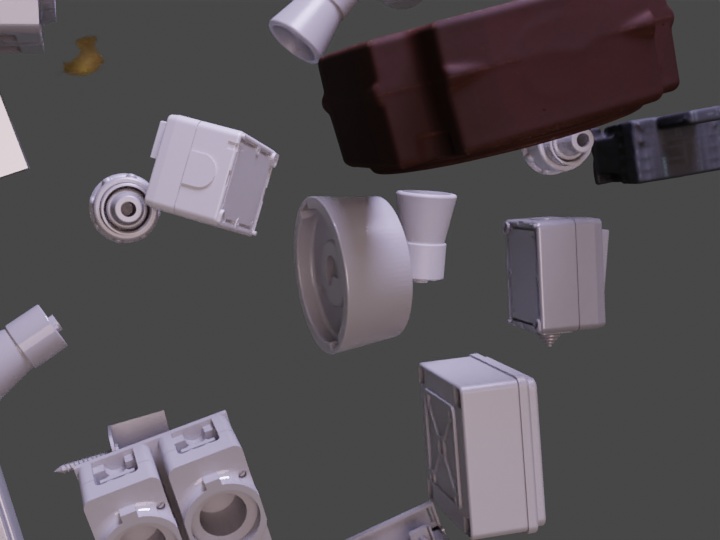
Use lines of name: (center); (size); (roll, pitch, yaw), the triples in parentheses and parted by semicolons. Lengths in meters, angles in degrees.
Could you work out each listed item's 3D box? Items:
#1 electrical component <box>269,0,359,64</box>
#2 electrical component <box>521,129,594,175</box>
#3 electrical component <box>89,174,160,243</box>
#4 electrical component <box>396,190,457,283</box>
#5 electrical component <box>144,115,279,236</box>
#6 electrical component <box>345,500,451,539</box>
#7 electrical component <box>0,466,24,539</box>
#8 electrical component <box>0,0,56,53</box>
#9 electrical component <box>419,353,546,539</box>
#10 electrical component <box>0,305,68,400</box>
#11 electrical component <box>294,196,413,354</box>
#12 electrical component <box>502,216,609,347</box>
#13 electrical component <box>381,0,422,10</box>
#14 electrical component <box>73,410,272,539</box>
electrical component: (-0.027, -0.182, 0.750); (0.044, 0.044, 0.065); (39, 79, -14)
electrical component: (0.150, -0.094, 0.792); (0.048, 0.062, 0.048); (-1, 94, -15)
electrical component: (-0.155, -0.041, 0.715); (0.048, 0.062, 0.048); (-1, 94, -15)
electrical component: (0.046, -0.024, 0.781); (0.044, 0.044, 0.065); (2, 98, -15)
electrical component: (-0.099, -0.062, 0.720); (0.061, 0.096, 0.061); (16, 90, 12)
electrical component: (0.015, 0.231, 0.780); (0.121, 0.063, 0.078); (-22, 100, -12)
electrical component: (-0.278, 0.189, 0.703); (0.109, 0.056, 0.108); (-17, 98, -13)
electrical component: (-0.223, -0.233, 0.661); (0.060, 0.105, 0.186); (-3, 95, -15)
electrical component: (0.084, 0.122, 0.767); (0.056, 0.109, 0.108); (-6, 96, -12)
electrical component: (-0.229, 0.053, 0.714); (0.065, 0.044, 0.044); (-36, 102, -14)
electrical component: (0.000, 0.000, 0.739); (0.060, 0.108, 0.108); (-8, 96, -21)
electrical component: (0.147, 0.008, 0.799); (0.061, 0.062, 0.096); (-5, 95, -14)
electrical component: (0.037, -0.209, 0.752); (0.044, 0.065, 0.044); (-1, 94, -15)
electrical component: (-0.109, 0.204, 0.725); (0.105, 0.060, 0.186); (-20, 113, -13)
